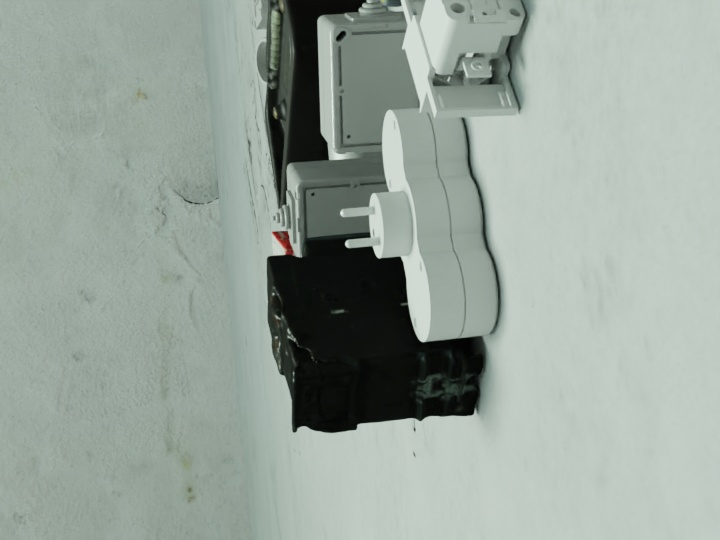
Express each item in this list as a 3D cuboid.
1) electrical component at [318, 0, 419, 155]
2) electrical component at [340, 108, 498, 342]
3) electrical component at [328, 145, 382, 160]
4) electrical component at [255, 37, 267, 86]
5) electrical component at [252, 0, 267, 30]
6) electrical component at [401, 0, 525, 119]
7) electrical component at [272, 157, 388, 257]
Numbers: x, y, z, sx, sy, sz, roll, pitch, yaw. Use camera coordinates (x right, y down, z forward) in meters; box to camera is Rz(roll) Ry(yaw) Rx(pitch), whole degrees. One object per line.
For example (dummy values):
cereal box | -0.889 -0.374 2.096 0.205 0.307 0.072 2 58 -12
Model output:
electrical component | 0.007 -0.128 0.691 0.061 0.062 0.096 -120 27 -66
electrical component | 0.027 -0.026 0.604 0.052 0.074 0.138 111 152 -67
electrical component | 0.000 -0.065 0.807 0.043 0.043 0.081 -175 80 -79
electrical component | -0.058 -0.193 0.986 0.044 0.065 0.044 29 124 55
electrical component | -0.076 -0.297 1.056 0.078 0.057 0.113 -167 72 -79
electrical component | 0.050 -0.115 0.523 0.063 0.042 0.081 104 158 -55
electrical component | -0.014 -0.043 0.751 0.061 0.096 0.061 -120 27 -66
